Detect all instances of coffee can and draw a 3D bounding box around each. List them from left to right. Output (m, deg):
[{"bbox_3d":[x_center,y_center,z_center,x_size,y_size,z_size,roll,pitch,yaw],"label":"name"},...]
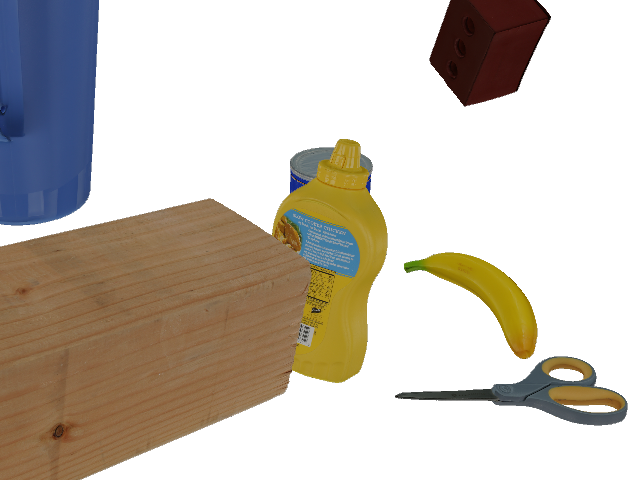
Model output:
[{"bbox_3d":[0.011,-0.034,1.347,0.103,0.140,0.103,2,27,-1],"label":"coffee can"}]

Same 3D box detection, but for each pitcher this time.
[{"bbox_3d":[-0.228,-0.134,0.788,0.145,0.243,0.148,26,34,35],"label":"pitcher"}]

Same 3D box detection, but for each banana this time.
[{"bbox_3d":[0.172,0.058,1.118,0.069,0.037,0.198,-38,40,-13],"label":"banana"}]

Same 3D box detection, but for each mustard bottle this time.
[{"bbox_3d":[0.004,0.012,0.863,0.096,0.192,0.058,21,21,28],"label":"mustard bottle"}]

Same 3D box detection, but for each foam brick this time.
[{"bbox_3d":[0.121,-0.145,0.773,0.051,0.053,0.078,-20,-29,-24],"label":"foam brick"}]

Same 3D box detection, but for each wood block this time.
[{"bbox_3d":[-0.113,0.053,0.545,0.090,0.091,0.205,32,33,35],"label":"wood block"}]

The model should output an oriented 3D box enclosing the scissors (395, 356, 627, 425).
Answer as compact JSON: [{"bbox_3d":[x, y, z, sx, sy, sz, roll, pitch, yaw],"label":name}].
[{"bbox_3d":[0.165,0.124,0.933,0.201,0.016,0.096,8,27,1],"label":"scissors"}]
